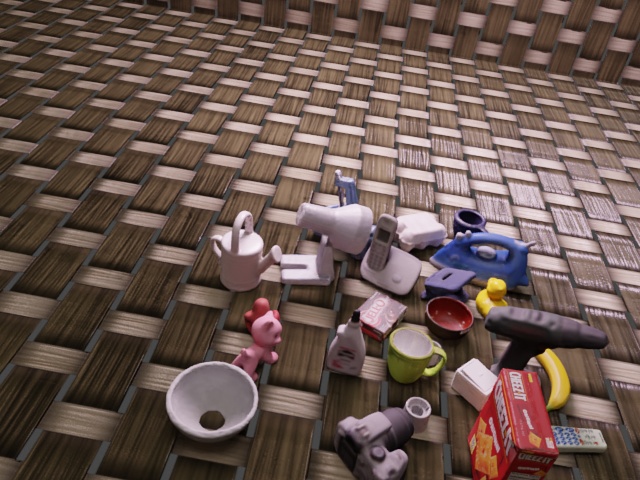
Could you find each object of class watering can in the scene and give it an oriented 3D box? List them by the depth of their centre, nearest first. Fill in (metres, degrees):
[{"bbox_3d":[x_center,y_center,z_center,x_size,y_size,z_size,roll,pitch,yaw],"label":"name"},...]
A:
[{"bbox_3d":[-0.176,0.020,1.352,0.173,0.194,0.101,4,37,-6],"label":"watering can"}]

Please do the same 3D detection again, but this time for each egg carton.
[{"bbox_3d":[0.274,-0.023,1.604,0.151,0.069,0.107,-11,41,-24],"label":"egg carton"}]

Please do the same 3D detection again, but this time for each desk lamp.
[{"bbox_3d":[0.013,0.005,1.394,0.203,0.213,0.117,1,38,-10],"label":"desk lamp"}]

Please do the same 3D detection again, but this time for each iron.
[{"bbox_3d":[0.428,0.034,1.501,0.258,0.141,0.119,13,37,5],"label":"iron"}]

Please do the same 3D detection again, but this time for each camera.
[{"bbox_3d":[0.116,0.366,1.037,0.137,0.101,0.142,-19,45,-32],"label":"camera"}]

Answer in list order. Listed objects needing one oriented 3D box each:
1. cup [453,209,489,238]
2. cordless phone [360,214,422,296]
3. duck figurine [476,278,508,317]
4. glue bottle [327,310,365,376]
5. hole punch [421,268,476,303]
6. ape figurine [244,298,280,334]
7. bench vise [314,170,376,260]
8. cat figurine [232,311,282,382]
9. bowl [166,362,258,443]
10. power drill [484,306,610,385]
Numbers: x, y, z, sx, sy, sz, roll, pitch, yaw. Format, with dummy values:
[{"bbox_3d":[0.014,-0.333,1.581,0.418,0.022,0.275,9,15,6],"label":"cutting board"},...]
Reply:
[{"bbox_3d":[0.421,-0.019,1.608,0.092,0.095,0.117,-16,44,-29],"label":"cup"},{"bbox_3d":[0.184,0.034,1.414,0.147,0.185,0.094,23,39,18],"label":"cordless phone"},{"bbox_3d":[0.431,0.140,1.409,0.077,0.086,0.104,5,37,-5],"label":"duck figurine"},{"bbox_3d":[0.062,0.206,1.175,0.078,0.173,0.037,12,37,4],"label":"glue bottle"},{"bbox_3d":[0.317,0.110,1.420,0.100,0.091,0.109,34,44,30],"label":"hole punch"},{"bbox_3d":[-0.127,0.166,1.256,0.078,0.092,0.076,9,37,1],"label":"ape figurine"},{"bbox_3d":[0.088,-0.072,1.505,0.207,0.220,0.121,14,37,7],"label":"bench vise"},{"bbox_3d":[-0.124,0.209,1.178,0.067,0.118,0.128,26,40,22],"label":"cat figurine"},{"bbox_3d":[-0.200,0.313,1.063,0.167,0.075,0.167,6,37,-4],"label":"bowl"},{"bbox_3d":[0.447,0.230,1.193,0.229,0.208,0.076,19,38,14],"label":"power drill"}]
